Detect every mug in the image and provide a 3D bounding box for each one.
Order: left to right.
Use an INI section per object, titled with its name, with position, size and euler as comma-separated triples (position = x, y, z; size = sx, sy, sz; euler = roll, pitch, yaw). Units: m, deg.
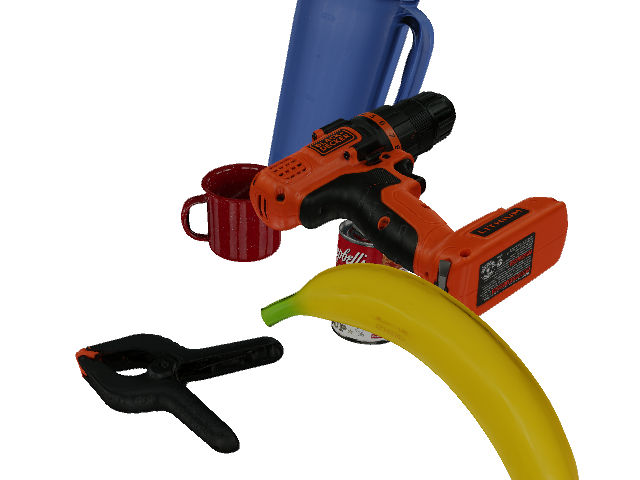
[mug]
position = -0.096, -0.028, 1.177
size = 0.117, 0.081, 0.093
euler = -8, 31, -17

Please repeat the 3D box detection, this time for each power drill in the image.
[power drill]
position = 0.073, -0.032, 0.730
size = 0.184, 0.057, 0.188
euler = -31, 44, -28

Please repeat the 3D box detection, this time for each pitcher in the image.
[pitcher]
position = 0.025, -0.171, 1.192
size = 0.145, 0.243, 0.149
euler = 10, 22, -11

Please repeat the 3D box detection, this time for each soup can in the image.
[soup can]
position = 0.047, 0.037, 0.991
size = 0.068, 0.102, 0.068
euler = 4, 23, -2

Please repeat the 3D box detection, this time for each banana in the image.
[banana]
position = 0.065, 0.068, 0.554
size = 0.198, 0.070, 0.037
euler = 36, 18, 13

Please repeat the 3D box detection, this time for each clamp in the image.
[clamp]
position = -0.117, 0.109, 0.888
size = 0.172, 0.039, 0.120
euler = 16, 37, 21
